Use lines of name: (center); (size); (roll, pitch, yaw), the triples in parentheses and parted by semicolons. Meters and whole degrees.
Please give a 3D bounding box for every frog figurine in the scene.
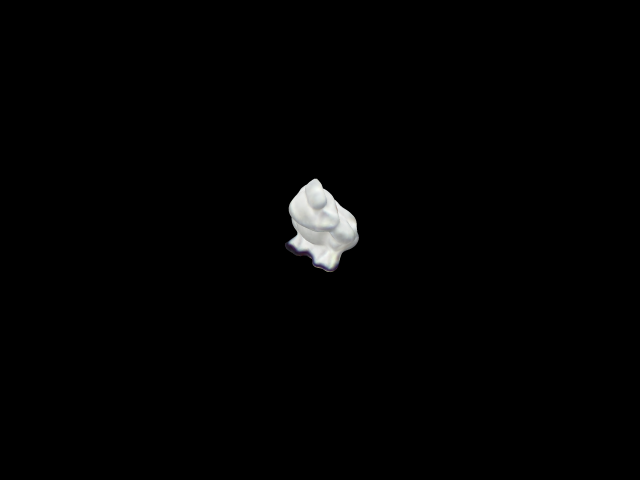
frog figurine: (0.003, -0.043, 0.850); (0.123, 0.155, 0.140); (-18, 42, -21)
